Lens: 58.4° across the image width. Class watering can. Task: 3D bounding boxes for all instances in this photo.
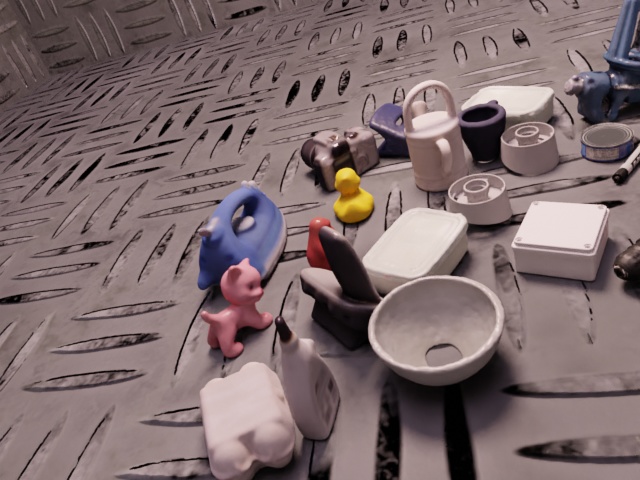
[{"bbox_3d":[0.201,-0.198,1.044,0.101,0.194,0.172,-30,35,-16],"label":"watering can"}]

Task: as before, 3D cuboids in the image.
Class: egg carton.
[{"bbox_3d":[-0.089,0.220,0.699,0.107,0.069,0.150,-24,33,-7],"label":"egg carton"}]

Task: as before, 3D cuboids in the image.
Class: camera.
[{"bbox_3d":[0.028,-0.189,1.205,0.143,0.101,0.136,-33,36,-20],"label":"camera"}]

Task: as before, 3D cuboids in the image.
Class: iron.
[{"bbox_3d":[-0.137,-0.028,1.018,0.118,0.142,0.258,-4,36,23],"label":"iron"}]

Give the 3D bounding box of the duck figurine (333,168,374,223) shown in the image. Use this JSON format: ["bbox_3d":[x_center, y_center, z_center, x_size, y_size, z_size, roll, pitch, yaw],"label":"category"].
[{"bbox_3d":[0.055,-0.089,1.059,0.077,0.086,0.104,-14,33,8],"label":"duck figurine"}]

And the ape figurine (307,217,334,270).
[{"bbox_3d":[0.009,0.003,0.943,0.076,0.092,0.077,-17,33,3],"label":"ape figurine"}]

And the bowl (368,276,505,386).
[{"bbox_3d":[0.148,0.123,0.714,0.167,0.075,0.167,-13,34,9],"label":"bowl"}]

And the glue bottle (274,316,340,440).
[{"bbox_3d":[-0.020,0.152,0.667,0.037,0.173,0.078,-4,36,22],"label":"glue bottle"}]

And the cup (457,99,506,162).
[{"bbox_3d":[0.314,-0.206,1.089,0.091,0.095,0.118,9,42,36],"label":"cup"}]

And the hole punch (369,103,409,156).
[{"bbox_3d":[0.169,-0.238,1.214,0.100,0.091,0.109,5,40,33],"label":"hole punch"}]

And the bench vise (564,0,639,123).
[{"bbox_3d":[0.551,-0.331,1.035,0.208,0.220,0.121,-31,35,-17],"label":"bench vise"}]

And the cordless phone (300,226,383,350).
[{"bbox_3d":[0.024,0.043,0.791,0.094,0.185,0.147,-36,36,-23],"label":"cordless phone"}]

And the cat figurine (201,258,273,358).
[{"bbox_3d":[-0.128,0.091,0.862,0.067,0.118,0.128,13,45,40],"label":"cat figurine"}]
